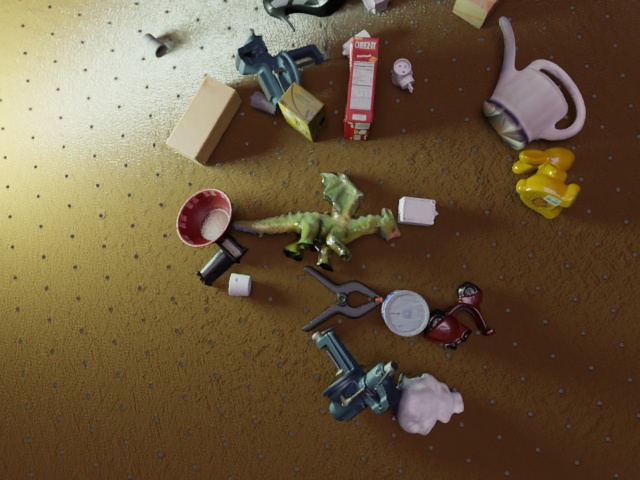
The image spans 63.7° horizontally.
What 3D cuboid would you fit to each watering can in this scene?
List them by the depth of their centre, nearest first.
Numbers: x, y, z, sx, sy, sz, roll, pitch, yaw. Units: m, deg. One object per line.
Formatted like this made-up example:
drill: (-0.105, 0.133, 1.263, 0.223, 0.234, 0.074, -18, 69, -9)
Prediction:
watering can: (0.503, -0.378, 1.297, 0.224, 0.103, 0.349, -39, 83, -1)

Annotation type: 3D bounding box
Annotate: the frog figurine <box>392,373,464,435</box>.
frog figurine: (0.255, 0.388, 1.209, 0.159, 0.120, 0.140, 9, 65, 16)

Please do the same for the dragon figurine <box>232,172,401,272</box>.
dragon figurine: (0.004, -0.066, 1.309, 0.411, 0.120, 0.247, 21, 67, 8)
